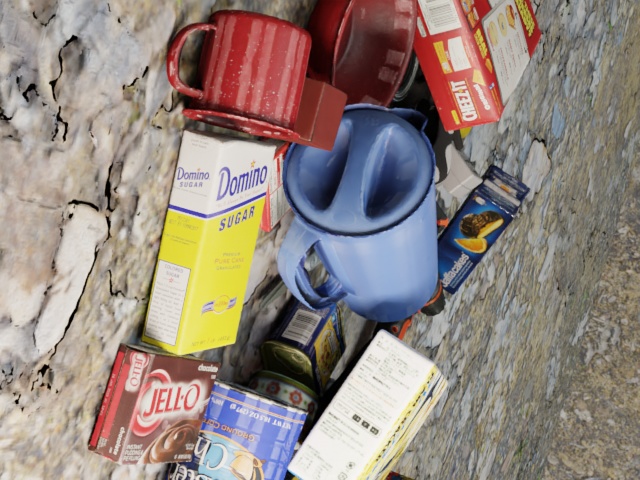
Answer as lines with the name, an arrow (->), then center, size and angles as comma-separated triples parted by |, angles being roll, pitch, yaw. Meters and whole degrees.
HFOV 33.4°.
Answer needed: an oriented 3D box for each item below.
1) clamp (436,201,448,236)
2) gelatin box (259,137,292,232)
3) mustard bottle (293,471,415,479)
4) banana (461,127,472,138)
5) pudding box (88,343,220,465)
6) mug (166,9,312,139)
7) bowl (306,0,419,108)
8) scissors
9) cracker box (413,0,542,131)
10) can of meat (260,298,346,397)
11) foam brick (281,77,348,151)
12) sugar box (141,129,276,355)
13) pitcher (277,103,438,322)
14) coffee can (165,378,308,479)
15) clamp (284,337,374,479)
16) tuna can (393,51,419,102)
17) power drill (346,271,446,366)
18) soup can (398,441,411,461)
clamp -> 0.097, -0.026, 1.265 | 0.171, 0.039, 0.120 | -23, 130, -49
gelatin box -> -0.039, -0.062, 0.969 | 0.089, 0.030, 0.073 | -48, 147, -46
mustard bottle -> 0.066, 0.292, 1.235 | 0.096, 0.192, 0.058 | 8, 98, -66
banana -> 0.164, -0.173, 1.335 | 0.069, 0.037, 0.197 | -62, 154, -21
pudding box -> -0.134, 0.135, 0.877 | 0.113, 0.039, 0.090 | 22, 85, -67
mug -> -0.063, -0.129, 0.814 | 0.117, 0.093, 0.081 | 12, 89, -31
bowl -> 0.031, -0.187, 1.000 | 0.161, 0.055, 0.162 | -43, 144, -44
scissors -> -0.007, 0.001, 1.098 | 0.201, 0.016, 0.096 | -25, 126, -61
cracker box -> 0.165, -0.242, 1.158 | 0.164, 0.072, 0.213 | 65, 34, -26
can of meat -> -0.015, 0.113, 1.107 | 0.083, 0.057, 0.102 | -57, 153, -38
foam brick -> -0.025, -0.112, 0.905 | 0.051, 0.078, 0.053 | 14, 92, -65
sugar box -> -0.089, 0.001, 0.878 | 0.093, 0.048, 0.176 | -5, 111, -65
pitcher -> 0.044, -0.005, 1.012 | 0.243, 0.149, 0.145 | 69, 14, -62
coffee can -> -0.081, 0.203, 0.959 | 0.102, 0.103, 0.140 | 35, 73, -66
clamp -> -0.004, 0.197, 1.143 | 0.209, 0.036, 0.165 | -51, 178, -37
tuna can -> 0.076, -0.191, 1.130 | 0.086, 0.034, 0.086 | -46, 144, -47
power drill -> 0.104, 0.116, 1.375 | 0.187, 0.057, 0.184 | -69, 153, -16
soup can -> 0.056, 0.216, 1.275 | 0.068, 0.102, 0.068 | -45, 144, -47
